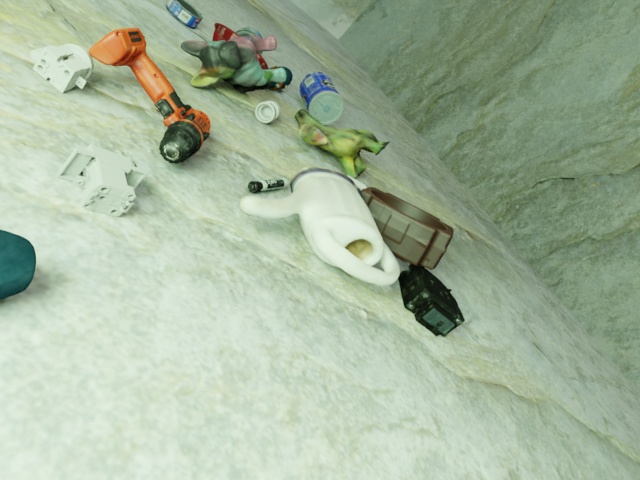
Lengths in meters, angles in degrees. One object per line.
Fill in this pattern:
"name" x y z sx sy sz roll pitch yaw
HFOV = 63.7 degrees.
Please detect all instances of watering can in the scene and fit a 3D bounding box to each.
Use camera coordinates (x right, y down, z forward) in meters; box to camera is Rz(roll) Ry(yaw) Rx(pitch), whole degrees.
"watering can" 0.003 -0.042 0.835 0.344 0.103 0.229 29 26 -35

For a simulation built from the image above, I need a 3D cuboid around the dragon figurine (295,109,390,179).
"dragon figurine" 0.048 -0.278 1.350 0.243 0.120 0.416 36 21 0
